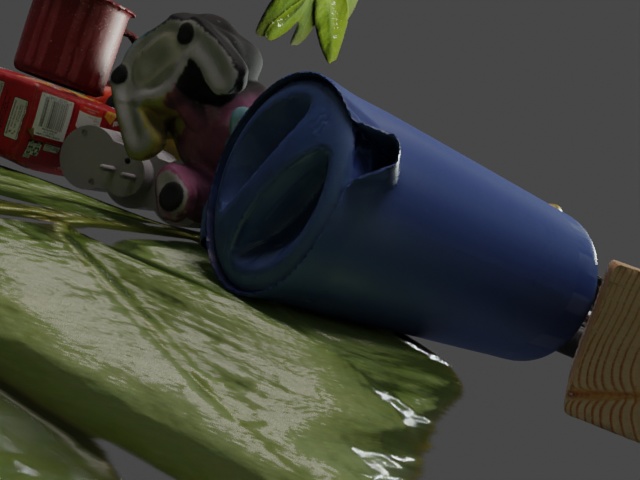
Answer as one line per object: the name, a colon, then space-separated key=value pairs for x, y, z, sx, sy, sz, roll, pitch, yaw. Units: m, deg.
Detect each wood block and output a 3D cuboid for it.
wood block: x=0.211 y=0.069 z=0.666 sx=0.091 sy=0.090 sz=0.206 roll=20 pitch=5 yaw=13

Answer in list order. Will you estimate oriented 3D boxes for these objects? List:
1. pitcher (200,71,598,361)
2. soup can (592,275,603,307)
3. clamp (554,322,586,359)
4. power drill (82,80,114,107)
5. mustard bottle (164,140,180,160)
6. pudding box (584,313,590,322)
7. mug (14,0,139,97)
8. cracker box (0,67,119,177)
pitcher: x=0.053 y=0.001 z=0.674 sx=0.242 sy=0.145 sz=0.149 roll=21 pitch=18 yaw=-35
soup can: x=0.269 y=0.063 z=1.133 sx=0.068 sy=0.068 sz=0.102 roll=20 pitch=4 yaw=4
clamp: x=0.251 y=0.095 z=0.857 sx=0.210 sy=0.036 sz=0.164 roll=21 pitch=4 yaw=27
power drill: x=-0.141 y=-0.090 z=1.034 sx=0.188 sy=0.057 sz=0.184 roll=11 pitch=-38 yaw=42
mustard bottle: x=-0.080 y=-0.090 z=0.918 sx=0.058 sy=0.096 sz=0.191 roll=10 pitch=-5 yaw=45
pudding box: x=0.221 y=0.075 z=0.974 sx=0.114 sy=0.039 sz=0.089 roll=25 pitch=5 yaw=36
mug: x=-0.211 y=-0.174 z=0.949 sx=0.117 sy=0.081 sz=0.093 roll=17 pitch=2 yaw=-45
cracker box: x=-0.291 y=-0.117 z=0.929 sx=0.214 sy=0.072 sz=0.164 roll=20 pitch=3 yaw=20
